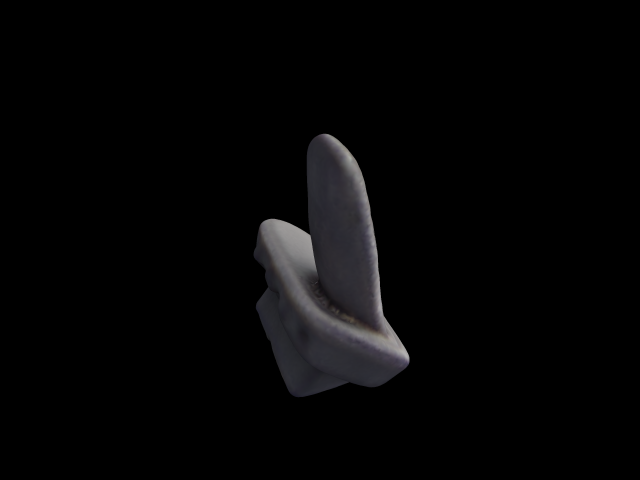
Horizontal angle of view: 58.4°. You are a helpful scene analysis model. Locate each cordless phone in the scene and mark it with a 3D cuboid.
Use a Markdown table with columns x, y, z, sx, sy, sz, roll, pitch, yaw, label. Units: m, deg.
| x | y | z | sx | sy | sz | roll | pitch | yaw | label |
| --- | --- | --- | --- | --- | --- | --- | --- | --- | --- |
| 0.004 | 0.001 | 0.400 | 0.094 | 0.185 | 0.147 | -14 | 36 | -20 | cordless phone |
